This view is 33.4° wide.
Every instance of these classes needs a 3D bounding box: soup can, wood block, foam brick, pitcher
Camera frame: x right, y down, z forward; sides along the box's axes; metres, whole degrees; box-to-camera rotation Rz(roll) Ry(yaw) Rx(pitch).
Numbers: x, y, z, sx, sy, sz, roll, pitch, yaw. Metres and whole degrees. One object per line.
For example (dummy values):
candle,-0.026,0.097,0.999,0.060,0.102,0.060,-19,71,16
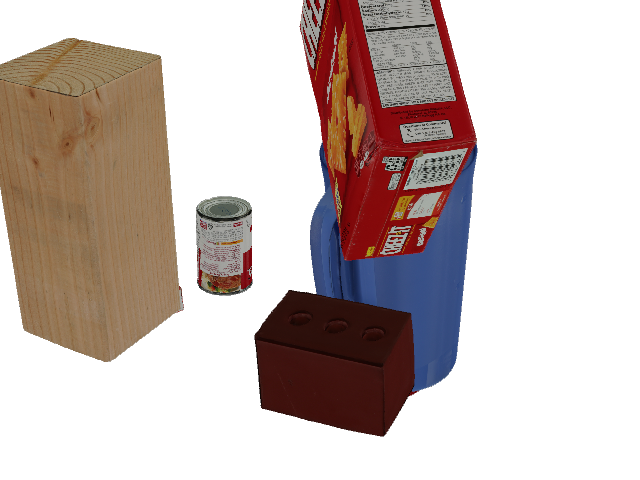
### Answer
soup can,-0.116,0.006,1.285,0.068,0.102,0.068,1,26,-1
wood block,-0.168,-0.029,0.774,0.090,0.206,0.090,16,33,28
foam brick,0.009,0.068,0.602,0.078,0.051,0.053,10,31,20
pitcher,0.064,0.021,0.958,0.149,0.243,0.145,-5,34,-3

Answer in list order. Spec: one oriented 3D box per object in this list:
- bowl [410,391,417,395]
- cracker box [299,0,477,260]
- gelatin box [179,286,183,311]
bowl,0.057,0.121,1.104,0.162,0.055,0.162,2,25,-1
cracker box,0.038,-0.116,0.763,0.072,0.214,0.164,-7,-25,-10
gelatin box,-0.182,0.050,0.986,0.089,0.030,0.073,-21,41,-26
